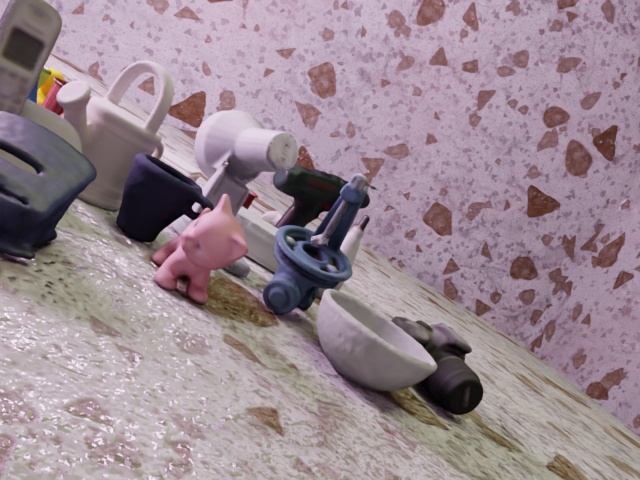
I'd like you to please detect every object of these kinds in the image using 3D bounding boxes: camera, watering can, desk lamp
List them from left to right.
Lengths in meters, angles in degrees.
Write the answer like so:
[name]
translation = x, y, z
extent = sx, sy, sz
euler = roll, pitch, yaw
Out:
[watering can]
translation = -0.261, -0.145, 0.741
extent = 0.101, 0.194, 0.173
euler = 33, 6, 3
[desk lamp]
translation = -0.128, -0.085, 0.870
extent = 0.118, 0.213, 0.202
euler = 28, 7, -40
[camera]
translation = 0.172, 0.181, 0.841
extent = 0.144, 0.101, 0.136
euler = 30, 6, -26

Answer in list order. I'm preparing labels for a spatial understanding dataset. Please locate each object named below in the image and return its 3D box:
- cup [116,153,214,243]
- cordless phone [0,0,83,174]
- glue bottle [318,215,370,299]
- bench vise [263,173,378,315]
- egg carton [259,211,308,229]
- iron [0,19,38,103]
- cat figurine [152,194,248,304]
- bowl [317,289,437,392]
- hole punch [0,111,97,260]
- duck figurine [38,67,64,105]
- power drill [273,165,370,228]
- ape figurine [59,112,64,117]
[cup]
translation = -0.194, -0.038, 0.703
extent = 0.117, 0.095, 0.092
euler = 34, 6, 10
[cordless phone]
translation = -0.293, -0.143, 0.591
extent = 0.094, 0.185, 0.148
euler = 36, 6, 31
[glue bottle]
translation = 0.041, 0.027, 1.053
extent = 0.037, 0.173, 0.078
euler = 30, 6, -27
[bench vise]
translation = -0.002, -0.003, 0.835
extent = 0.122, 0.219, 0.207
euler = 32, 6, -11
[egg carton]
translation = -0.066, -0.004, 1.262
extent = 0.151, 0.069, 0.107
euler = 30, 7, -32
[iron]
translation = -0.405, -0.207, 0.738
extent = 0.119, 0.141, 0.258
euler = 31, 6, -17
[cat figurine]
translation = -0.125, 0.002, 0.628
extent = 0.067, 0.117, 0.127
euler = 30, 6, -26
[bowl]
translation = 0.057, 0.136, 0.714
extent = 0.167, 0.074, 0.167
euler = 33, 6, -3
[hole punch]
translation = -0.257, -0.050, 0.478
extent = 0.109, 0.091, 0.101
euler = 32, 6, -9
[duck figurine]
translation = -0.506, -0.275, 1.044
extent = 0.077, 0.086, 0.105
euler = 36, 6, 27
[power drill]
translation = -0.023, -0.049, 1.172
extent = 0.231, 0.208, 0.075
euler = 28, 7, -41
[ape figurine]
translation = -0.357, -0.157, 0.828
extent = 0.076, 0.092, 0.078
euler = 33, 6, -5
